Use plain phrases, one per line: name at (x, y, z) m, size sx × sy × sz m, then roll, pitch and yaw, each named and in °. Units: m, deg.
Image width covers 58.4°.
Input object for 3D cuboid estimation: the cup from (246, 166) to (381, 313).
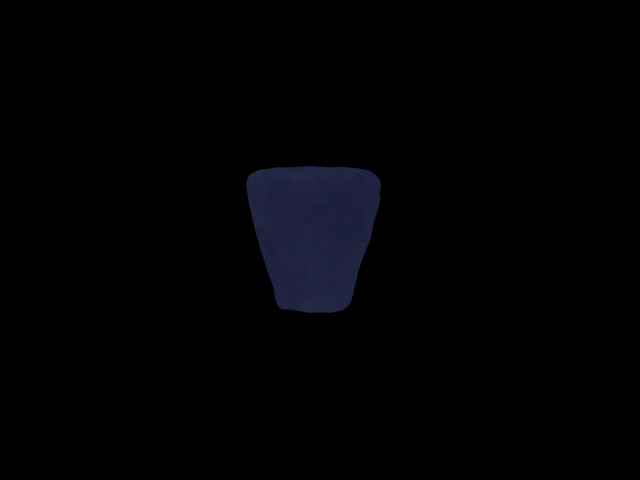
cup at (0.004, 0.001, 0.400) m, size 0.091 × 0.095 × 0.118 m, roll 0°, pitch 0°, yaw 40°
